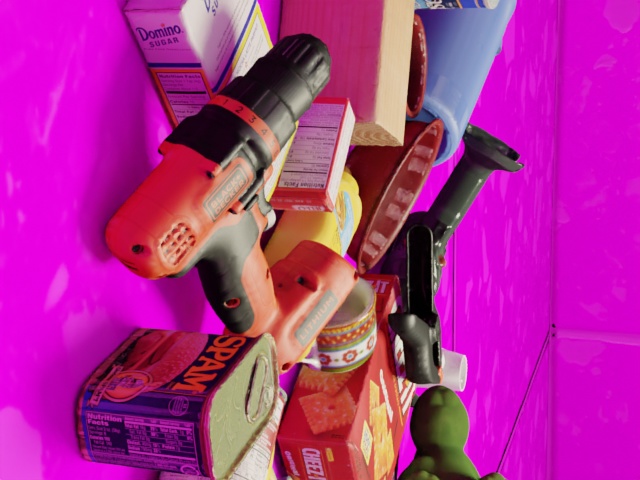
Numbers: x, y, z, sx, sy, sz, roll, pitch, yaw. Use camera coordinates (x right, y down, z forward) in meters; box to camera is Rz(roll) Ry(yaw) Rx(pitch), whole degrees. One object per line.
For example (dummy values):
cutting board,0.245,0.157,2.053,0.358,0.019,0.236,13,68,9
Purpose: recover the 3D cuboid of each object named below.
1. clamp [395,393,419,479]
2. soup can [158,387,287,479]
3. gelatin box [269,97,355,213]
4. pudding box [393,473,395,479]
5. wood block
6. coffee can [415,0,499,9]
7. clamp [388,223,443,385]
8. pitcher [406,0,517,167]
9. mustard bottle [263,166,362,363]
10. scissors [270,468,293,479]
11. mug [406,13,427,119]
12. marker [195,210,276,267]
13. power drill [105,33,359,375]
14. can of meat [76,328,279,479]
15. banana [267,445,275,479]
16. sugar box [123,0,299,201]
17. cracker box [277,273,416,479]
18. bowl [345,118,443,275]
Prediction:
clamp,0.080,0.191,1.193,0.210,0.036,0.164,77,24,-47
soup can,-0.065,0.142,0.693,0.068,0.069,0.102,65,34,-55
gelatin box,-0.018,-0.064,0.794,0.030,0.073,0.089,65,32,-57
pudding box,0.053,0.277,1.122,0.090,0.039,0.113,-50,137,-63
wood block,0.024,-0.187,0.877,0.090,0.091,0.206,21,74,-71
coffee can,0.094,-0.266,0.994,0.102,0.140,0.103,3,90,-72
clamp,0.094,0.070,0.997,0.171,0.039,0.120,74,30,-53
pitcher,0.111,-0.198,1.107,0.145,0.149,0.242,98,11,-51
mustard bottle,-0.006,0.001,0.864,0.191,0.058,0.096,-66,159,-47
scissors,-0.025,0.252,0.811,0.202,0.016,0.096,-99,166,-53
mug,0.046,-0.168,0.959,0.093,0.082,0.117,-51,140,-60
marker,-0.061,-0.002,0.760,0.121,0.020,0.020,-39,130,-66
power drill,-0.036,-0.014,0.679,0.184,0.057,0.187,-49,141,-19
can of meat,-0.080,0.092,0.615,0.102,0.084,0.057,-49,138,-61
banana,-0.066,0.177,0.756,0.069,0.037,0.197,43,49,-43
sugar box,-0.065,-0.109,0.693,0.176,0.048,0.093,68,31,-45
cracker box,0.033,0.158,0.988,0.213,0.072,0.164,-68,154,-47
bowl,0.053,-0.051,0.991,0.162,0.055,0.162,-57,167,-22
